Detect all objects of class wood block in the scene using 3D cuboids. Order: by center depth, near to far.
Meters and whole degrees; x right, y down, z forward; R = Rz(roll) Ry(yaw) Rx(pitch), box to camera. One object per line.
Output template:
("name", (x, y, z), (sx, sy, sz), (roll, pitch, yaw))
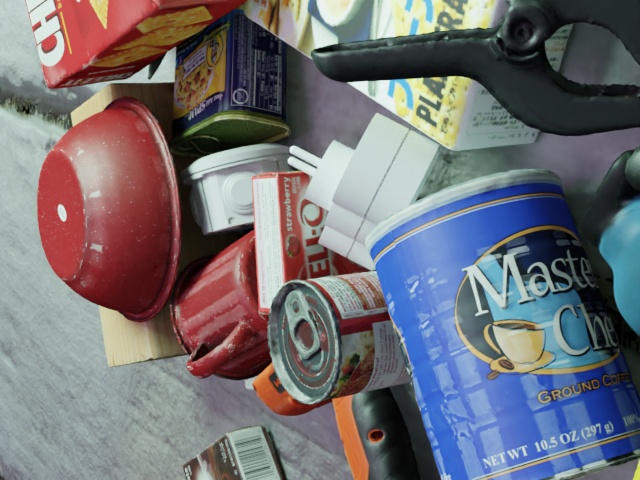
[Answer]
("wood block", (-0.125, -0.011, 0.833), (0.091, 0.090, 0.206), (-17, 81, 56))

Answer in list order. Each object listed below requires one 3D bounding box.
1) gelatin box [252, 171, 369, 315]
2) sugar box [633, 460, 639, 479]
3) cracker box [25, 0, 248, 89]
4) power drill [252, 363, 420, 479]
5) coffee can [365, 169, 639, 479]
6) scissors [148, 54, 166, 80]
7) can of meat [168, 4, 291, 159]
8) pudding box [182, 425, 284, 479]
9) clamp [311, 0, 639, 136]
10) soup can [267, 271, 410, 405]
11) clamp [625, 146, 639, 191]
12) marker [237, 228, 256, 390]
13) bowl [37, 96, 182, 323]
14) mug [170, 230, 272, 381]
("gelatin box", (-0.004, 0.001, 0.673), (0.030, 0.073, 0.089), (-1, 93, 48))
("sugar box", (0.159, 0.157, 0.430), (0.093, 0.048, 0.176), (54, 163, 36))
("cracker box", (-0.134, -0.200, 0.680), (0.214, 0.072, 0.164), (-10, 93, 58))
("power drill", (0.022, 0.157, 0.675), (0.185, 0.057, 0.188), (-46, 61, 44))
("coffee can", (0.091, 0.050, 0.519), (0.103, 0.102, 0.140), (-37, 65, 51))
("scissors", (-0.097, -0.182, 0.722), (0.202, 0.016, 0.096), (-19, 89, 60))
("can of meat", (-0.064, -0.109, 0.750), (0.102, 0.057, 0.084), (-16, 69, 54))
("pudding box", (-0.057, 0.208, 0.811), (0.090, 0.039, 0.113), (-42, 61, 49))
("clamp", (0.082, -0.090, 0.479), (0.171, 0.039, 0.120), (35, 122, 1))
("soup can", (0.031, 0.051, 0.605), (0.069, 0.102, 0.068), (12, 105, 54))
("clamp", (0.195, -0.120, 0.375), (0.210, 0.036, 0.164), (-23, 55, 38))
("marker", (-0.049, 0.050, 0.794), (0.020, 0.020, 0.121), (3, 97, 55))
("bowl", (-0.156, -0.019, 0.748), (0.162, 0.055, 0.162), (11, 104, 54))
("mug", (-0.048, 0.047, 0.714), (0.093, 0.117, 0.082), (49, 138, -9))
